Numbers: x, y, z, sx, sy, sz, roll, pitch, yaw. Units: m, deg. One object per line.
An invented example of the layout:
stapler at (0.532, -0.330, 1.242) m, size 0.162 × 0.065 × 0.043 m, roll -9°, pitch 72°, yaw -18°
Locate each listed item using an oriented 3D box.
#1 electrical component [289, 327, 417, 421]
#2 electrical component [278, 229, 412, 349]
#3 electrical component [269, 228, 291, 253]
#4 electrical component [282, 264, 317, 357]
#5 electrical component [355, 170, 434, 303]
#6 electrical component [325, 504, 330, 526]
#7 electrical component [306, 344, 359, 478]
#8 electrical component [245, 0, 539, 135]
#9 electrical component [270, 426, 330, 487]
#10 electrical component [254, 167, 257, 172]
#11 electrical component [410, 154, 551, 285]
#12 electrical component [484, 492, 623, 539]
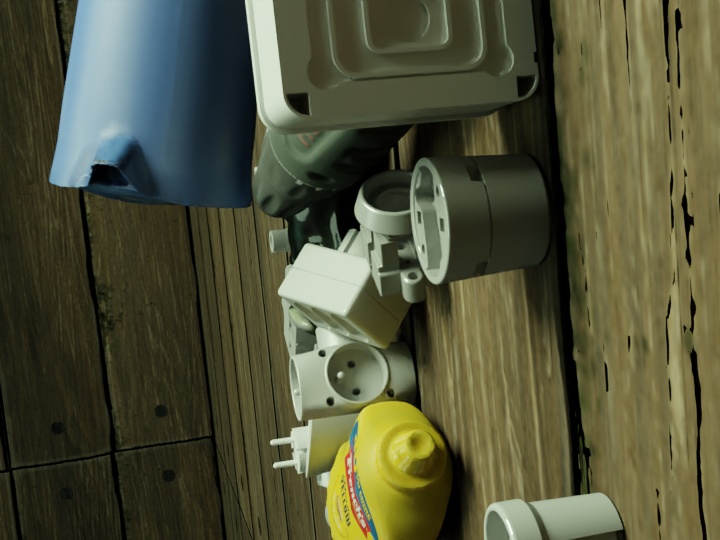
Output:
electrical component at (-0.008, 0.057, 0.717) m, size 0.044 × 0.077 × 0.079 m, roll 114°, pitch 148°, yaw -67°
electrical component at (0.000, 0.000, 0.677) m, size 0.066 × 0.076 × 0.047 m, roll 15°, pitch 160°, yaw 45°
electrical component at (-0.040, -0.026, 0.848) m, size 0.048 × 0.062 × 0.048 m, roll 173°, pitch 90°, yaw -77°
electrical component at (-0.034, 0.037, 0.886) m, size 0.089 × 0.050 × 0.055 m, roll 95°, pitch 163°, yaw -45°
electrical component at (0.022, -0.023, 0.613) m, size 0.066 × 0.048 × 0.055 m, roll -111°, pitch 11°, yaw -47°
electrical component at (0.000, 0.197, 0.832) m, size 0.055 × 0.045 × 0.045 m, roll -134°, pitch 39°, yaw -69°
electrical component at (-0.019, 0.104, 0.820) m, size 0.099 × 0.064 × 0.099 m, roll 173°, pitch 90°, yaw -78°
electrical component at (0.012, -0.102, 0.459) m, size 0.057 × 0.113 × 0.078 m, roll -176°, pitch 80°, yaw -74°
electrical component at (-0.035, 0.146, 0.888) m, size 0.047 × 0.077 × 0.065 m, roll 146°, pitch 117°, yaw -76°
electrical component at (-0.057, -0.083, 0.894) m, size 0.035 × 0.061 × 0.035 m, roll 173°, pitch 90°, yaw -78°
electrical component at (0.052, -0.024, 0.470) m, size 0.055 × 0.047 × 0.055 m, roll 173°, pitch 90°, yaw -78°
electrical component at (0.078, 0.110, 0.430) m, size 0.040 × 0.046 × 0.040 m, roll 173°, pitch 90°, yaw -78°
